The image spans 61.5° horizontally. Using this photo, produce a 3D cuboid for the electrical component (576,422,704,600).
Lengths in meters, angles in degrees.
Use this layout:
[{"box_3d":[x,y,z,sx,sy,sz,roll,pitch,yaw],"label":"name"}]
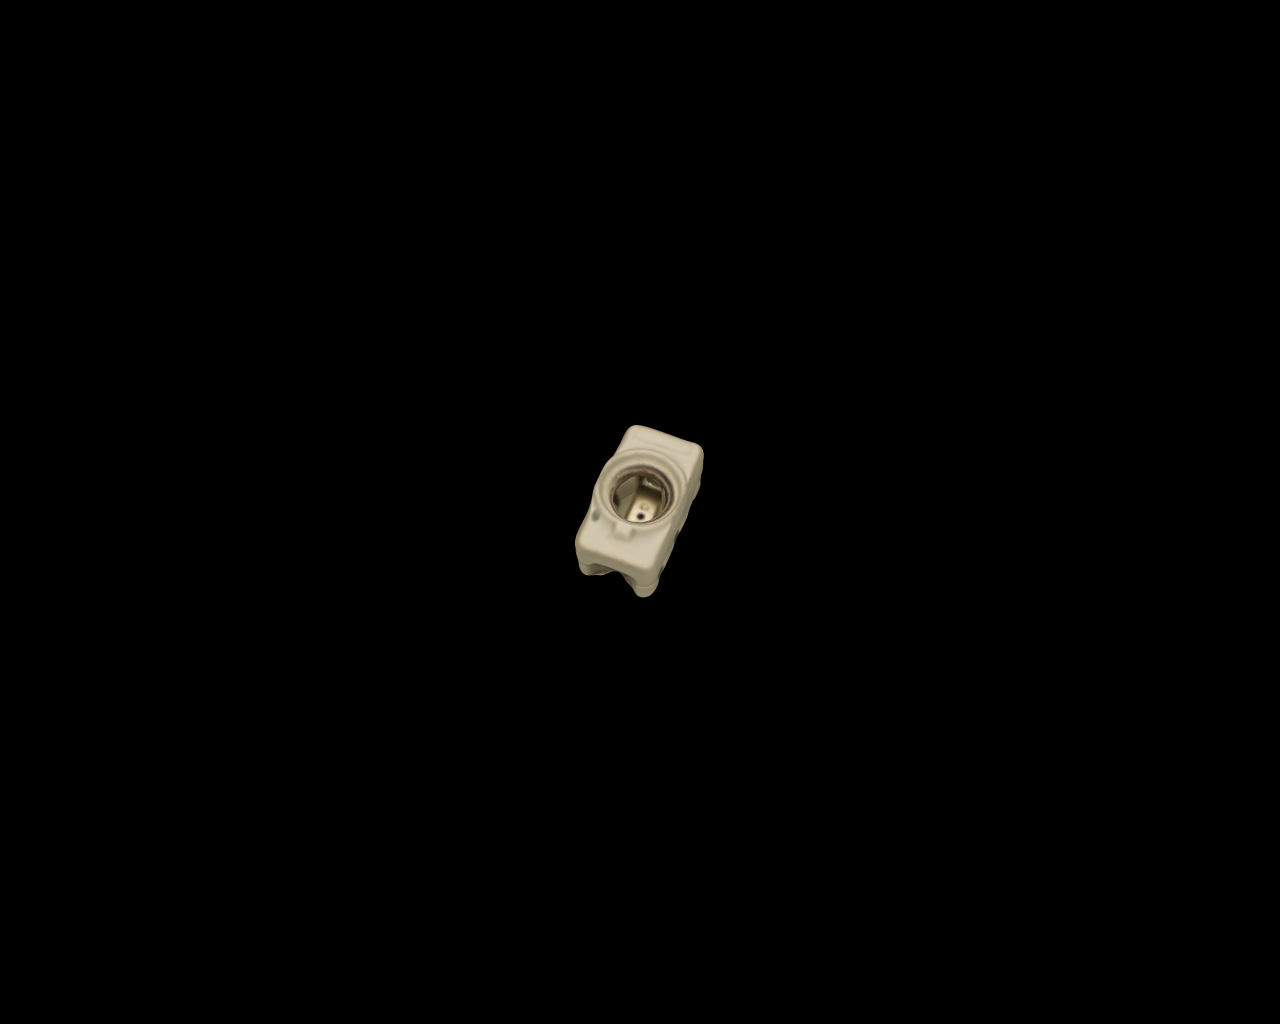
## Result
[{"box_3d":[0.001,-0.003,0.650,0.050,0.089,0.055,20,-24,9],"label":"electrical component"}]
